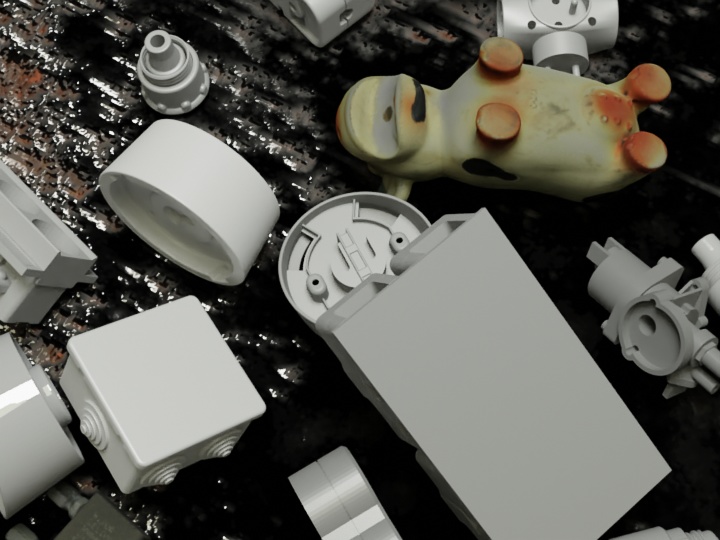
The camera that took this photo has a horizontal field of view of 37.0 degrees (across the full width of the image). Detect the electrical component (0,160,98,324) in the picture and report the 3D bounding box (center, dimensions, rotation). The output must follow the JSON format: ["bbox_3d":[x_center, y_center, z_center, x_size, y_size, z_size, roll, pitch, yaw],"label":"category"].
[{"bbox_3d":[-0.238,-0.025,0.690,0.121,0.079,0.063,42,99,16],"label":"electrical component"}]

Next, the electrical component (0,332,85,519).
[{"bbox_3d":[-0.207,0.089,0.632,0.064,0.099,0.099,-30,71,-15],"label":"electrical component"}]

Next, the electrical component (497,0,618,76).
[{"bbox_3d":[0.135,-0.155,0.731,0.077,0.044,0.079,-3,70,2],"label":"electrical component"}]

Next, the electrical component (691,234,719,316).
[{"bbox_3d":[0.232,0.006,0.668,0.048,0.048,0.062,-30,64,-8],"label":"electrical component"}]

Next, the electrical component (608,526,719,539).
[{"bbox_3d":[0.176,0.166,0.612,0.078,0.040,0.040,-14,70,-2],"label":"electrical component"}]

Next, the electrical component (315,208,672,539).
[{"bbox_3d":[0.073,0.071,0.606,0.105,0.060,0.186,-39,101,-11],"label":"electrical component"}]

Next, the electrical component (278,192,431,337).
[{"bbox_3d":[0.000,0.000,0.669,0.099,0.064,0.099,-1,70,2],"label":"electrical component"}]

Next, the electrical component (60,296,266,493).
[{"bbox_3d":[-0.119,0.074,0.639,0.100,0.048,0.099,-21,67,-38],"label":"electrical component"}]

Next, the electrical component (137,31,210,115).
[{"bbox_3d":[-0.130,-0.138,0.728,0.048,0.062,0.048,-1,69,3],"label":"electrical component"}]

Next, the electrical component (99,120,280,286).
[{"bbox_3d":[-0.101,-0.047,0.672,0.108,0.108,0.060,29,68,12],"label":"electrical component"}]

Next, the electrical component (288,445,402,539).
[{"bbox_3d":[-0.006,0.177,0.611,0.074,0.052,0.138,-30,71,-8],"label":"electrical component"}]

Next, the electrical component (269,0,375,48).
[{"bbox_3d":[-0.035,-0.212,0.755,0.059,0.053,0.095,-39,73,-11],"label":"electrical component"}]
